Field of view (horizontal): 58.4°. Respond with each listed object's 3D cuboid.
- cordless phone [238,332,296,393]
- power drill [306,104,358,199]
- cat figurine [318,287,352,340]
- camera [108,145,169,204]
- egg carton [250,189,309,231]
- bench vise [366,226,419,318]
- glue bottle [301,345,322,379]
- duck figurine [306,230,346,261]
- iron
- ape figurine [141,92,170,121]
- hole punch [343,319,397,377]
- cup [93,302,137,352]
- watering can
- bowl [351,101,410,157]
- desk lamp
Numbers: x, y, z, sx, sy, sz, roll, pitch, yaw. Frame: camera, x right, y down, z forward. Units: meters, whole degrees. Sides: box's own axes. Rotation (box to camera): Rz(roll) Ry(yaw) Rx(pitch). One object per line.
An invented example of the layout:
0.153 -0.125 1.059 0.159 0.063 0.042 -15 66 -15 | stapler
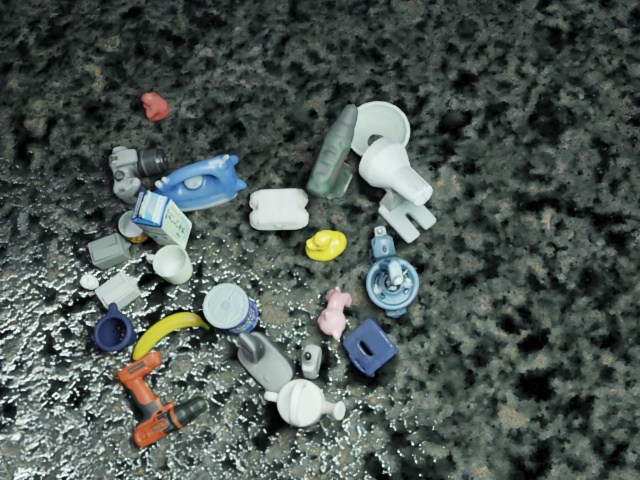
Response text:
-0.127 0.270 1.286 0.147 0.185 0.094 40 79 14 | cordless phone
0.037 -0.194 1.407 0.075 0.208 0.230 21 75 10 | power drill
0.032 0.171 1.343 0.067 0.118 0.128 10 74 7 | cat figurine
-0.469 -0.185 1.490 0.137 0.101 0.143 -12 73 0 | camera
-0.104 -0.076 1.452 0.150 0.069 0.107 -3 73 2 | egg carton
0.148 0.066 1.315 0.121 0.220 0.207 -28 73 -5 | bench vise
-0.022 0.269 1.287 0.037 0.173 0.078 5 73 5 | glue bottle
0.013 0.005 1.412 0.104 0.086 0.077 -16 73 -2 | duck figurine
-0.326 -0.149 1.449 0.258 0.141 0.118 -19 73 -3 | iron
-0.453 -0.368 1.550 0.076 0.092 0.078 15 74 8 | ape figurine
0.114 0.252 1.328 0.101 0.091 0.108 -38 75 -8 | hole punch
-0.481 0.213 1.371 0.091 0.095 0.118 -10 73 0 | cup
-0.035 0.355 1.250 0.173 0.194 0.101 -11 72 0 | watering can
0.149 -0.272 1.495 0.167 0.075 0.167 -1 73 3 | bowl
0.194 -0.124 1.374 0.118 0.213 0.203 -39 75 -8 | desk lamp
